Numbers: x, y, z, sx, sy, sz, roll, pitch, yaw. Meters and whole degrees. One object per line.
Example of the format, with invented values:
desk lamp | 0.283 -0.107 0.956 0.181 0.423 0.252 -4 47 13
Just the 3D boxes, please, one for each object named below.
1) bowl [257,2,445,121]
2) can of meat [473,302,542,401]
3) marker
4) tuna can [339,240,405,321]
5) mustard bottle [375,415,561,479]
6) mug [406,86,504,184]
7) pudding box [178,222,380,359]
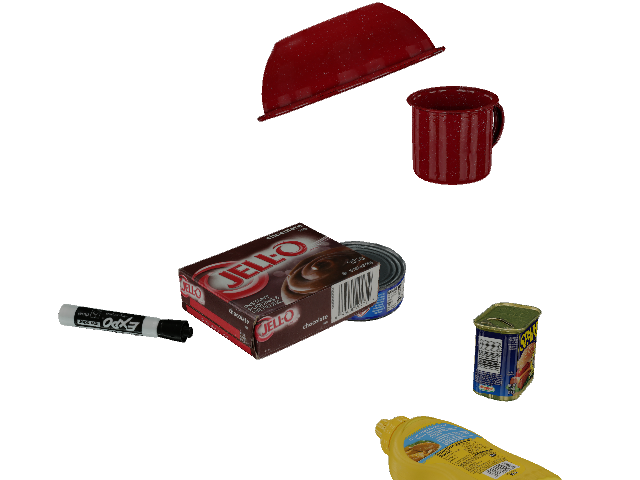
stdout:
bowl | 0.015 -0.149 0.859 0.162 0.055 0.162 -21 8 3
can of meat | 0.207 0.123 1.190 0.058 0.084 0.101 8 14 25
marker | -0.167 0.071 0.916 0.121 0.020 0.020 6 2 16
tuna can | 0.032 0.036 0.946 0.086 0.034 0.086 1 29 -1
mustard bottle | 0.120 0.208 0.983 0.096 0.058 0.192 -16 25 -36
mug | 0.145 -0.111 1.107 0.117 0.081 0.093 -20 29 -34
pudding box | -0.028 0.032 0.745 0.113 0.039 0.090 -20 33 -36
